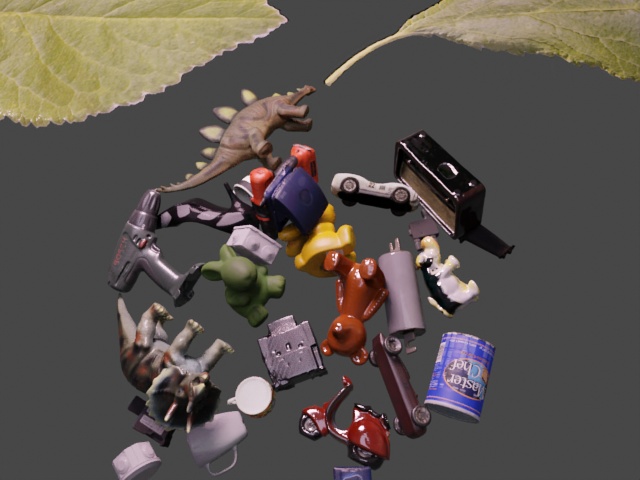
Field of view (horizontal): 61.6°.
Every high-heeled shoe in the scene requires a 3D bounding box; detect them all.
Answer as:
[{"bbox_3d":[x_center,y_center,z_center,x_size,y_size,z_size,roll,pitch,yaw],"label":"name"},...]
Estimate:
[{"bbox_3d":[-0.262,-0.030,1.223,0.249,0.086,0.145,-23,97,13],"label":"high-heeled shoe"}]

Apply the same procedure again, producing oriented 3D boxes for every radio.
[{"bbox_3d":[0.252,-0.124,1.156,0.073,0.131,0.230,-30,57,-13],"label":"radio"}]

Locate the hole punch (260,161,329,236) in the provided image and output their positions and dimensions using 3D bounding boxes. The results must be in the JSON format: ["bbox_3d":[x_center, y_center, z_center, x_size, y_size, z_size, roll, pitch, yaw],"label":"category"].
[{"bbox_3d":[-0.050,-0.080,1.106,0.092,0.115,0.142,12,50,30],"label":"hole punch"}]

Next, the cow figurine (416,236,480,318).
[{"bbox_3d":[0.247,0.077,1.119,0.098,0.068,0.167,-35,69,-5],"label":"cow figurine"}]

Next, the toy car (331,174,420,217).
[{"bbox_3d":[0.124,-0.102,1.205,0.202,0.073,0.056,12,68,10],"label":"toy car"}]

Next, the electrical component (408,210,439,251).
[{"bbox_3d":[0.228,-0.022,1.189,0.063,0.021,0.094,-12,66,0],"label":"electrical component"}]

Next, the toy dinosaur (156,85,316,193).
[{"bbox_3d":[-0.176,-0.243,1.283,0.199,0.105,0.471,31,62,25],"label":"toy dinosaur"}]

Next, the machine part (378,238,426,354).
[{"bbox_3d":[0.167,0.112,1.103,0.079,0.079,0.243,-7,66,1],"label":"machine part"}]

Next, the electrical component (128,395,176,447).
[{"bbox_3d":[-0.328,0.343,1.053,0.119,0.047,0.075,30,71,15],"label":"electrical component"}]

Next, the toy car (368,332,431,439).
[{"bbox_3d":[0.152,0.274,1.024,0.053,0.089,0.202,-8,62,-22],"label":"toy car"}]

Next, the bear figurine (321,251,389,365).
[{"bbox_3d":[0.056,0.138,1.062,0.120,0.131,0.196,14,74,34],"label":"bear figurine"}]

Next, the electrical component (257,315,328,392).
[{"bbox_3d":[-0.059,0.222,1.077,0.115,0.058,0.134,-21,63,-5],"label":"electrical component"}]

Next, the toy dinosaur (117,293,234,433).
[{"bbox_3d":[-0.314,0.235,1.041,0.405,0.131,0.192,12,61,38],"label":"toy dinosaur"}]

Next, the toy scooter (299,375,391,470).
[{"bbox_3d":[0.060,0.336,1.013,0.184,0.075,0.135,21,67,18],"label":"toy scooter"}]

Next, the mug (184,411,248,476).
[{"bbox_3d":[-0.188,0.376,1.010,0.107,0.080,0.110,-24,63,-14],"label":"mug"}]

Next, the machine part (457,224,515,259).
[{"bbox_3d":[0.352,-0.007,1.165,0.139,0.039,0.084,33,64,19],"label":"machine part"}]

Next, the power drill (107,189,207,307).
[{"bbox_3d":[-0.343,0.031,1.153,0.207,0.086,0.232,31,91,6],"label":"power drill"}]

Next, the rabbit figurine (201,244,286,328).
[{"bbox_3d":[-0.155,0.074,1.094,0.159,0.170,0.121,37,72,18],"label":"rabbit figurine"}]

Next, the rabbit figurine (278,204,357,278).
[{"bbox_3d":[-0.002,-0.004,1.167,0.162,0.121,0.173,-13,51,8],"label":"rabbit figurine"}]

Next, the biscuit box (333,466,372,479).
[{"bbox_3d":[0.054,0.414,0.904,0.059,0.202,0.063,-3,66,1],"label":"biscuit box"}]
